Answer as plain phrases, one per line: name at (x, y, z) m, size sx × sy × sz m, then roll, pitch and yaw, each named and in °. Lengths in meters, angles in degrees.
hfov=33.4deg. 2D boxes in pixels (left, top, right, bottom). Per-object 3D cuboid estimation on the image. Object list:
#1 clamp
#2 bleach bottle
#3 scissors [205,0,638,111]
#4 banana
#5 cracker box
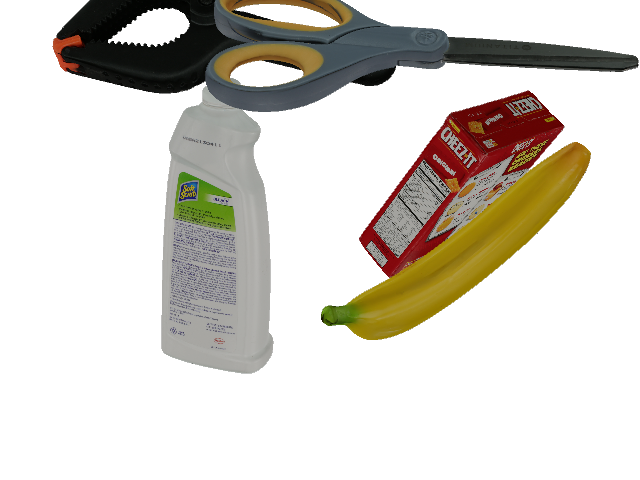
clamp at (-0.064, -0.141, 0.687) m, size 0.210 × 0.164 × 0.036 m, roll -25°, pitch -17°, yaw -9°
bleach bottle at (-0.084, -0.014, 0.918) m, size 0.102 × 0.251 × 0.068 m, roll 11°, pitch 23°, yaw 11°
scissors at (0.035, -0.079, 0.490) m, size 0.202 × 0.016 × 0.096 m, roll 17°, pitch 50°, yaw 18°
banana at (0.091, 0.010, 0.679) m, size 0.197 × 0.037 × 0.069 m, roll -35°, pitch -15°, yaw -6°
cracker box at (0.158, -0.066, 1.229) m, size 0.163 × 0.072 × 0.214 m, roll -22°, pitch -25°, yaw -45°
